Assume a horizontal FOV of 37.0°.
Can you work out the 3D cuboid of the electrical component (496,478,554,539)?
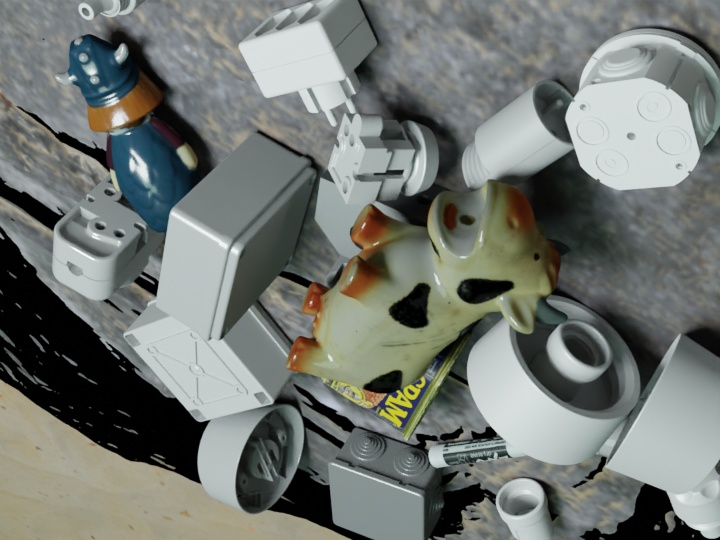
[{"bbox_3d":[0.135,0.198,0.872,0.040,0.040,0.046,2,135,31],"label":"electrical component"}]

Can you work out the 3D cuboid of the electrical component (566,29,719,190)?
[{"bbox_3d":[0.155,-0.086,0.589,0.080,0.051,0.080,18,136,19],"label":"electrical component"}]

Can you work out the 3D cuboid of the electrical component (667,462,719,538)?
[{"bbox_3d":[0.245,0.165,0.767,0.043,0.043,0.062,-4,127,35],"label":"electrical component"}]

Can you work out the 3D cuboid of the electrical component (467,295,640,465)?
[{"bbox_3d":[0.132,0.065,0.705,0.108,0.108,0.060,34,132,1],"label":"electrical component"}]

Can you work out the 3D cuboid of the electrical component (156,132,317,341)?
[{"bbox_3d":[-0.089,-0.023,0.762,0.056,0.108,0.108,31,138,9],"label":"electrical component"}]

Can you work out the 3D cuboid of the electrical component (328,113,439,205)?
[{"bbox_3d":[0.016,-0.070,0.681,0.048,0.055,0.066,63,146,40],"label":"electrical component"}]

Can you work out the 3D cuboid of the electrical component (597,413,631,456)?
[{"bbox_3d":[0.191,0.119,0.767,0.061,0.035,0.035,12,133,20],"label":"electrical component"}]

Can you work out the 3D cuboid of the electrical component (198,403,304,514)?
[{"bbox_3d":[-0.093,0.163,0.946,0.064,0.099,0.099,4,130,38],"label":"electrical component"}]

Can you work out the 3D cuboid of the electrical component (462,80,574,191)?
[{"bbox_3d":[0.092,-0.075,0.646,0.043,0.043,0.081,45,137,-10],"label":"electrical component"}]

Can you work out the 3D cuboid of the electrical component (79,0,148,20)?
[{"bbox_3d":[-0.160,-0.181,0.698,0.035,0.061,0.035,18,135,19],"label":"electrical component"}]

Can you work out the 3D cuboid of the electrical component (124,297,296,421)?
[{"bbox_3d":[-0.124,0.066,0.905,0.109,0.056,0.108,-19,116,42],"label":"electrical component"}]

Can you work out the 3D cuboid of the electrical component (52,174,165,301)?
[{"bbox_3d":[-0.194,-0.025,0.838,0.054,0.095,0.059,29,138,7],"label":"electrical component"}]

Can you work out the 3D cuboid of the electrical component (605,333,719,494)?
[{"bbox_3d":[0.199,0.092,0.690,0.064,0.099,0.099,27,138,-1],"label":"electrical component"}]

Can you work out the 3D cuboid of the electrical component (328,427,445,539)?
[{"bbox_3d":[0.024,0.190,0.929,0.100,0.048,0.099,16,135,20],"label":"electrical component"}]

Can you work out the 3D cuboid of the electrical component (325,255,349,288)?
[{"bbox_3d":[0.000,0.000,0.772,0.040,0.046,0.040,18,136,18],"label":"electrical component"}]

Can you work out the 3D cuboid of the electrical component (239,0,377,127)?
[{"bbox_3d":[-0.024,-0.124,0.673,0.066,0.047,0.076,-6,124,37],"label":"electrical component"}]
